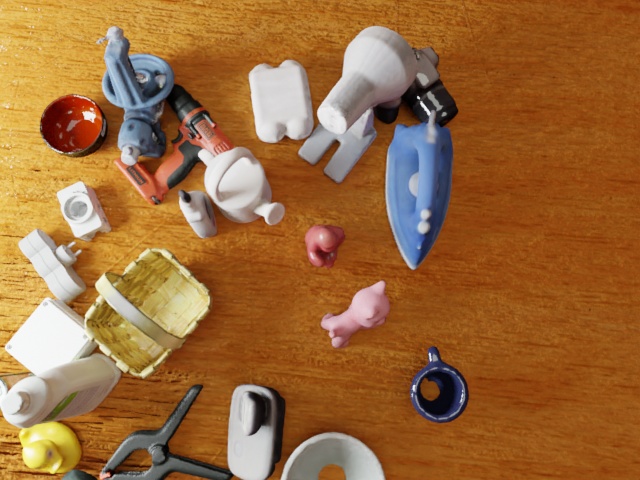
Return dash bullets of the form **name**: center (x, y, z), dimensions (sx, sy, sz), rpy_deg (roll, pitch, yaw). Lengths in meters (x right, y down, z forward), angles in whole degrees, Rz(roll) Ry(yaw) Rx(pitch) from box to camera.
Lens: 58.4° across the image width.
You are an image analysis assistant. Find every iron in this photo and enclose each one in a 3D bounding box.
- **iron**: center (0.175, -0.085, 0.970), dimensions (0.118, 0.141, 0.258), rpy_deg (3, 80, 1)

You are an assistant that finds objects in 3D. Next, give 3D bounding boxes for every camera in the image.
- **camera**: center (0.172, -0.259, 1.020), dimensions (0.143, 0.101, 0.137), rpy_deg (-34, 82, -5)

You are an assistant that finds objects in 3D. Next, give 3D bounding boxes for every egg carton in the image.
- **egg carton**: center (-0.069, -0.250, 1.035), dimensions (0.107, 0.069, 0.150), rpy_deg (-9, 80, -1)

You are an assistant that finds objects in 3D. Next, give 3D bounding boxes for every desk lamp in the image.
- **desk lamp**: center (0.059, -0.222, 0.957), dimensions (0.118, 0.213, 0.203), rpy_deg (35, 82, 6)

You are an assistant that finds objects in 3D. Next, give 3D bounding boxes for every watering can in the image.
- **watering can**: center (-0.131, -0.093, 0.944), dimensions (0.172, 0.194, 0.101), rpy_deg (19, 81, 3)

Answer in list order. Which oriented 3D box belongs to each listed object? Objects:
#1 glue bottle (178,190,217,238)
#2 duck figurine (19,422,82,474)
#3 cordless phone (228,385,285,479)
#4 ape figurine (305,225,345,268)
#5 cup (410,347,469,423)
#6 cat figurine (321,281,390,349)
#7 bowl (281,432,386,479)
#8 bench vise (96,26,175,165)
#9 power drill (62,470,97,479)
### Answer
- **glue bottle**: center (-0.207, -0.054, 0.948), dimensions (0.037, 0.173, 0.078), rpy_deg (-18, 80, -3)
- **duck figurine**: center (-0.447, 0.339, 0.925), dimensions (0.104, 0.086, 0.077), rpy_deg (36, 82, 6)
- **cordless phone**: center (-0.106, 0.302, 0.881), dimensions (0.094, 0.185, 0.147), rpy_deg (0, 80, 0)
- **ape figurine**: center (0.009, 0.004, 0.980), dimensions (0.078, 0.092, 0.076), rpy_deg (-33, 82, -5)
- **cup**: center (0.186, 0.234, 0.939), dimensions (0.091, 0.095, 0.118), rpy_deg (-7, 80, -1)
- **cat figurine**: center (0.065, 0.124, 0.946), dimensions (0.128, 0.118, 0.067), rpy_deg (-34, 82, -5)
- **bowl**: center (0.021, 0.392, 0.922), dimensions (0.167, 0.075, 0.167), rpy_deg (0, 80, 0)
- **bench vise**: center (-0.301, -0.240, 0.957), dimensions (0.121, 0.220, 0.207), rpy_deg (-14, 80, -2)
- **power drill**: center (-0.385, 0.447, 0.844), dimensions (0.075, 0.208, 0.230), rpy_deg (25, 81, 5)
